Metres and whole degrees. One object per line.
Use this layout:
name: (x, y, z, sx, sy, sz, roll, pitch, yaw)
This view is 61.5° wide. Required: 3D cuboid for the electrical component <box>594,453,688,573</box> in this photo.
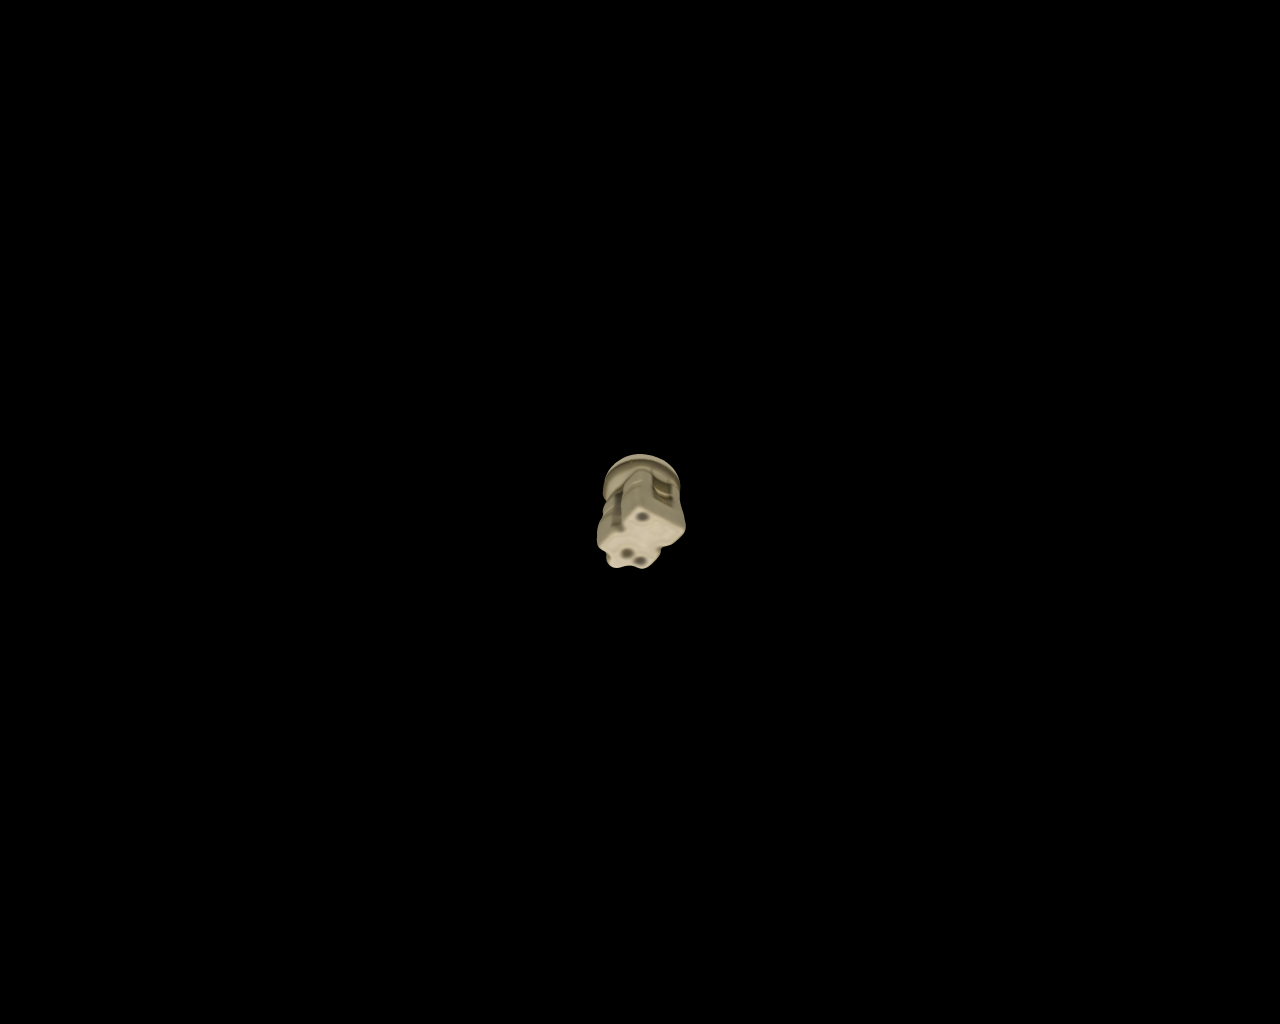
electrical component: (0.001, -0.003, 0.650, 0.048, 0.055, 0.066, 29, -54, -24)
